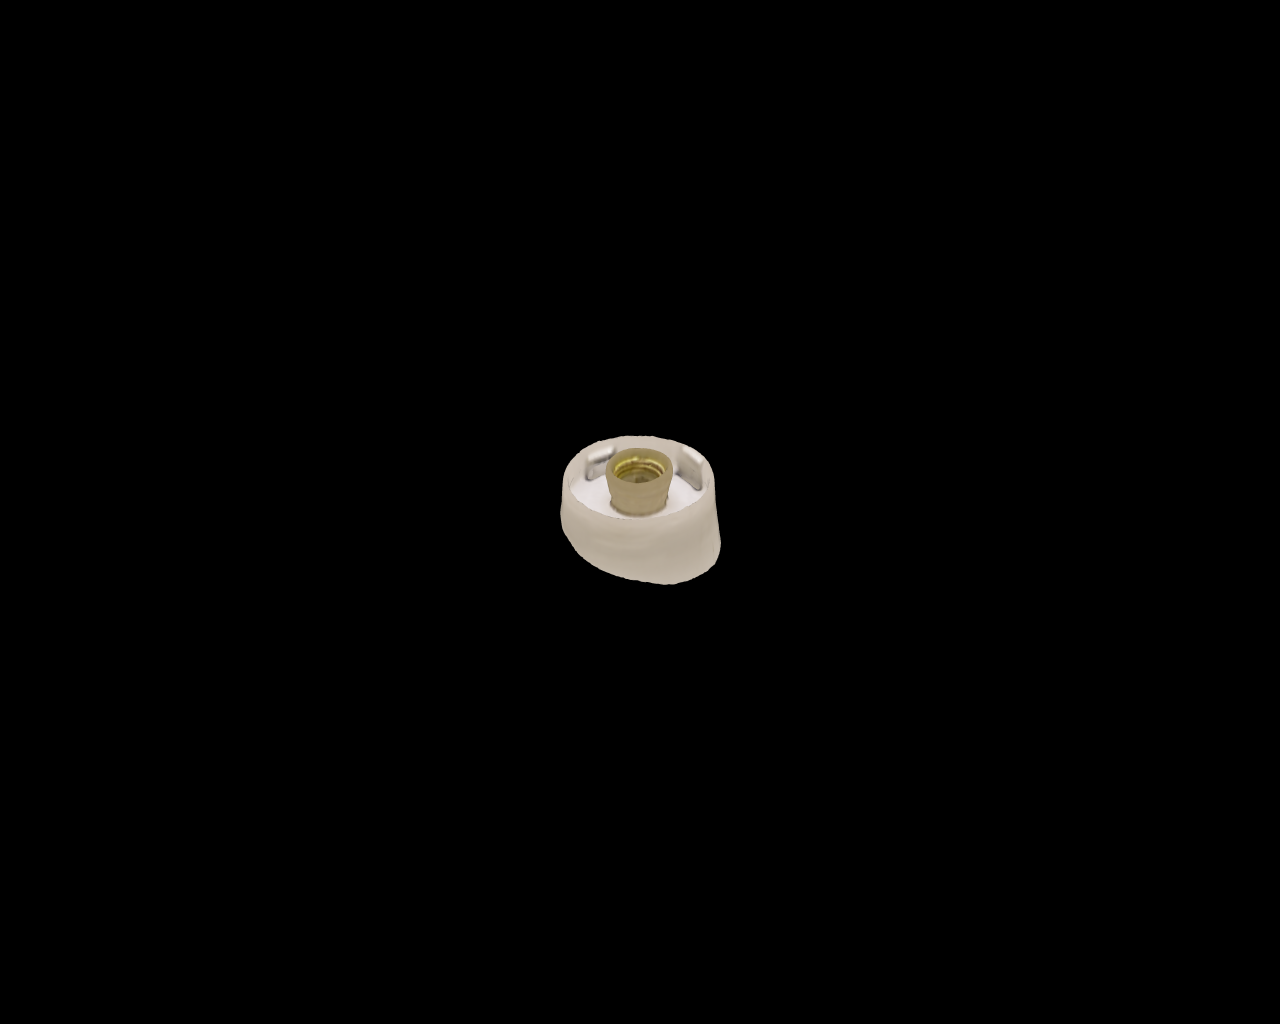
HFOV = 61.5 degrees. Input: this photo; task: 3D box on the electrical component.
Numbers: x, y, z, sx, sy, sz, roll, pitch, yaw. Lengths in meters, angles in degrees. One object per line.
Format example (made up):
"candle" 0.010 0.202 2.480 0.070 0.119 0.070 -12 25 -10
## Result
"electrical component" 0.001 -0.003 0.650 0.099 0.064 0.099 0 36 0
